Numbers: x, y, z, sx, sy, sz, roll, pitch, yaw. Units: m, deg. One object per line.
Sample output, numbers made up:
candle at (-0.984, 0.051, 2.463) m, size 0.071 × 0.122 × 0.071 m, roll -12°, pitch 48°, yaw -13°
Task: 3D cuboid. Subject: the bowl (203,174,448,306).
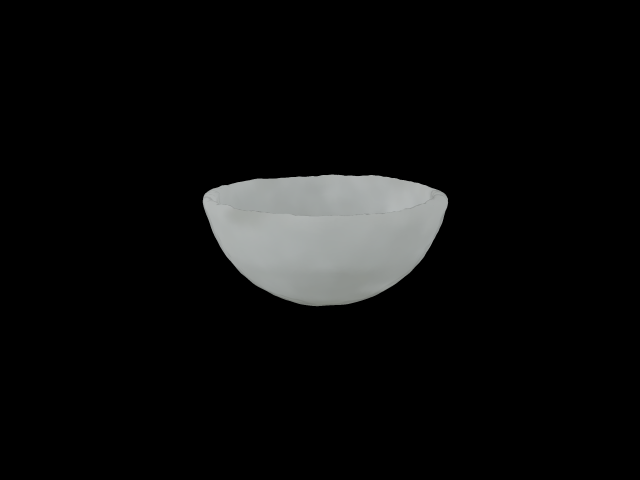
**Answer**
bowl at (0.004, 0.001, 0.400) m, size 0.167 × 0.075 × 0.167 m, roll 0°, pitch 15°, yaw 0°
